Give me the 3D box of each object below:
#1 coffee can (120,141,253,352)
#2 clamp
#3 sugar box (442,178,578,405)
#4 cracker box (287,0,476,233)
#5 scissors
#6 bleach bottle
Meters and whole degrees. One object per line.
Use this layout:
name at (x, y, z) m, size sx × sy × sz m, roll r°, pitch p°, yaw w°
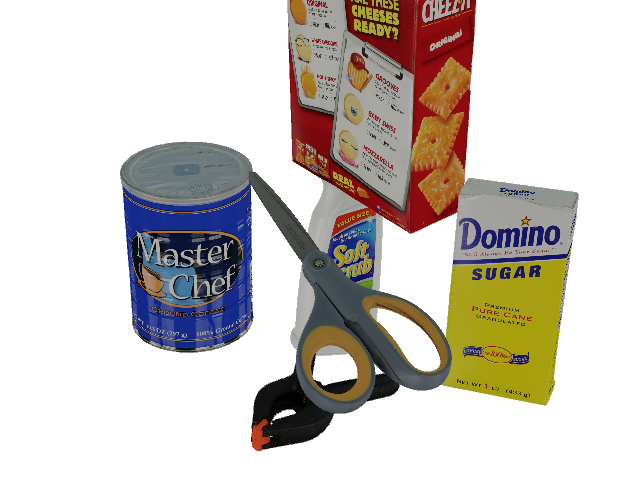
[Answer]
coffee can at (-0.106, 0.004, 0.864) m, size 0.103 × 0.140 × 0.103 m, roll 1°, pitch 29°, yaw -1°
clamp at (-0.016, 0.151, 1.083) m, size 0.171 × 0.039 × 0.120 m, roll -23°, pitch 34°, yaw -38°
sugar box at (0.154, 0.042, 0.878) m, size 0.093 × 0.176 × 0.048 m, roll 8°, pitch 24°, yaw 17°
cracker box at (0.047, -0.137, 0.884) m, size 0.072 × 0.214 × 0.164 m, roll -23°, pitch 39°, yaw -31°
scissors at (-0.010, 0.031, 0.642) m, size 0.096 × 0.016 × 0.202 m, roll -35°, pitch 56°, yaw -28°
bleach bottle at (0.021, 0.006, 1.244) m, size 0.102 × 0.251 × 0.068 m, roll -2°, pitch 17°, yaw -17°
